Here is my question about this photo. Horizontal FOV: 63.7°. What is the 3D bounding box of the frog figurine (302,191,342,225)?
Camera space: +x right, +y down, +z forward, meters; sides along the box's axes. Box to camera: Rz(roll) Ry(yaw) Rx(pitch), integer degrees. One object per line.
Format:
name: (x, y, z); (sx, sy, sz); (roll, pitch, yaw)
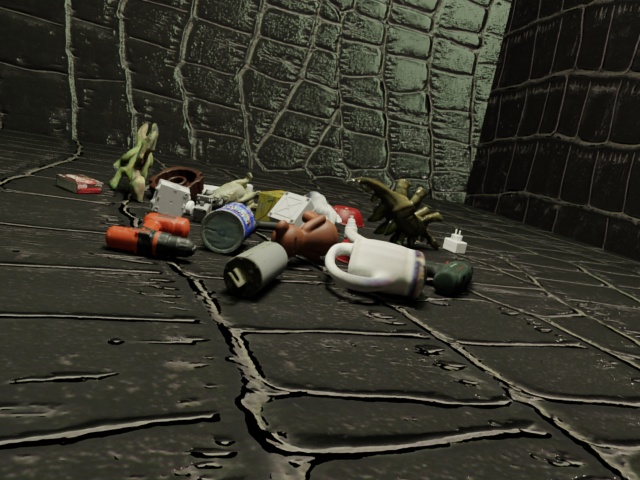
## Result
frog figurine: (0.005, -0.086, 1.702); (0.159, 0.120, 0.141); (18, 41, -13)

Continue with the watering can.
watering can: (0.131, 0.043, 1.170); (0.224, 0.102, 0.352); (13, 19, 6)

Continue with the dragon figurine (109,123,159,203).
dragon figurine: (-0.579, -0.290, 1.699); (0.121, 0.419, 0.239); (23, -37, -33)
